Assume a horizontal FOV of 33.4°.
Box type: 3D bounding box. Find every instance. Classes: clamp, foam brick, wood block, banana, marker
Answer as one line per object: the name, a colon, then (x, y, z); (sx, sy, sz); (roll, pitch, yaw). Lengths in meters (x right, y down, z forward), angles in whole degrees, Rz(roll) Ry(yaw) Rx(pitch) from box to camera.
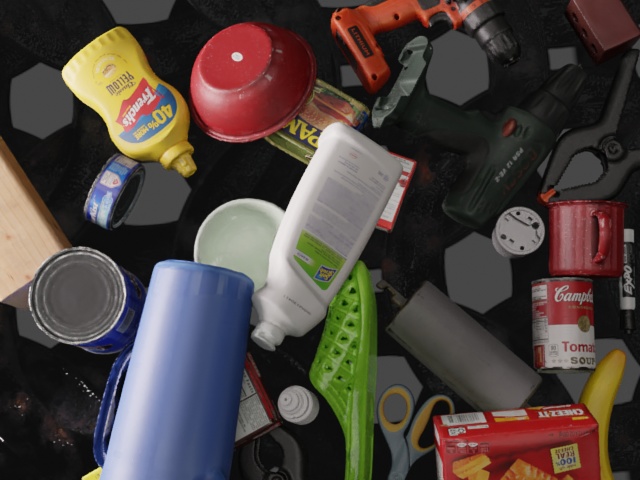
clamp: (0.346, -0.099, 1.237); (0.210, 0.036, 0.164); (-42, 83, -4)
foam brick: (0.333, -0.255, 1.258); (0.051, 0.053, 0.078); (-28, 80, -4)
wood block: (-0.366, -0.034, 1.214); (0.090, 0.091, 0.206); (-34, 81, -5)
banana: (0.313, 0.221, 1.177); (0.070, 0.037, 0.198); (-7, 75, 15)
clamp: (-0.033, 0.269, 1.178); (0.120, 0.039, 0.171); (-12, 80, 1)
marker: (0.351, 0.048, 1.220); (0.020, 0.020, 0.121); (1, 80, 1)

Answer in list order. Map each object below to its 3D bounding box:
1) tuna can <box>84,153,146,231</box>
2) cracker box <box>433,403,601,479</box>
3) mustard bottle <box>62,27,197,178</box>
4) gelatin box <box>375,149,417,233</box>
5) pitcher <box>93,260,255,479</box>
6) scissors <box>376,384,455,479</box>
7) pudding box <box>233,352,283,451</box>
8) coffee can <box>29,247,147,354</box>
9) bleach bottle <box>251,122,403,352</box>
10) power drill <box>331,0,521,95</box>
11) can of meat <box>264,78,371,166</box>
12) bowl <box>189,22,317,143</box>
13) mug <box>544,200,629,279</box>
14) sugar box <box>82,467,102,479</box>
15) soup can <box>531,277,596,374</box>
tuna can: (-0.233, -0.054, 1.217); (0.034, 0.086, 0.086); (26, 81, 3)
cracker box: (0.209, 0.287, 1.120); (0.164, 0.072, 0.214); (-5, 101, 1)
mustard bottle: (-0.209, -0.150, 1.247); (0.096, 0.058, 0.192); (-38, 82, -7)
gelatin box: (0.064, -0.062, 1.241); (0.073, 0.030, 0.089); (20, 81, 6)
pitcher: (-0.149, 0.147, 1.111); (0.149, 0.145, 0.243); (11, 82, -7)
scissors: (0.074, 0.248, 1.192); (0.096, 0.016, 0.201); (36, 83, 9)
pudding box: (-0.109, 0.187, 1.176); (0.113, 0.039, 0.090); (-30, 72, 12)
coffee can: (-0.249, 0.069, 1.167); (0.103, 0.140, 0.103); (0, 80, 1)
bleach bottle: (-0.007, 0.001, 1.130); (0.102, 0.068, 0.250); (33, 66, -7)
power drill: (0.122, -0.249, 1.260); (0.187, 0.057, 0.184); (-30, 77, -7)
can of meat: (-0.003, -0.134, 1.242); (0.102, 0.057, 0.084); (30, 80, 6)
bowl: (-0.087, -0.194, 1.224); (0.162, 0.055, 0.162); (-9, 62, 16)
mug: (0.299, 0.000, 1.183); (0.093, 0.117, 0.081); (2, 85, -6)
sugar box: (-0.179, 0.316, 1.170); (0.093, 0.048, 0.176); (-30, 79, -4)
soup can: (0.271, 0.096, 1.188); (0.068, 0.068, 0.102); (0, 80, 1)
